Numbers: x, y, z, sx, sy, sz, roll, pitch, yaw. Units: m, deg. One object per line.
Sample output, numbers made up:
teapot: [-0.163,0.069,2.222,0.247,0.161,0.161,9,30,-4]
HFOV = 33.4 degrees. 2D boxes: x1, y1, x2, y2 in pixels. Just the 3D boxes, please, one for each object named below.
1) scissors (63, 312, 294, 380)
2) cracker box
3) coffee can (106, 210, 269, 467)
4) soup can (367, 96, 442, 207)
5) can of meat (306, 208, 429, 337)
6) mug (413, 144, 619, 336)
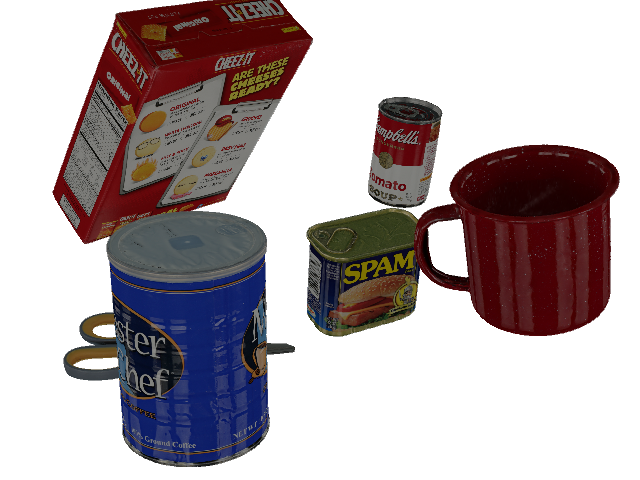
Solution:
scissors: [-0.133,0.088,0.970,0.201,0.016,0.096,-8,34,-16]
cracker box: [-0.123,-0.105,0.913,0.163,0.072,0.214,-20,-26,-41]
coffee can: [-0.086,0.063,0.712,0.103,0.140,0.103,0,23,0]
soup can: [0.089,-0.095,1.149,0.068,0.102,0.068,5,29,-3]
can of meat: [0.038,0.028,0.918,0.102,0.084,0.057,-13,36,-24]
mug: [0.112,0.002,0.615,0.117,0.081,0.093,-6,29,7]
